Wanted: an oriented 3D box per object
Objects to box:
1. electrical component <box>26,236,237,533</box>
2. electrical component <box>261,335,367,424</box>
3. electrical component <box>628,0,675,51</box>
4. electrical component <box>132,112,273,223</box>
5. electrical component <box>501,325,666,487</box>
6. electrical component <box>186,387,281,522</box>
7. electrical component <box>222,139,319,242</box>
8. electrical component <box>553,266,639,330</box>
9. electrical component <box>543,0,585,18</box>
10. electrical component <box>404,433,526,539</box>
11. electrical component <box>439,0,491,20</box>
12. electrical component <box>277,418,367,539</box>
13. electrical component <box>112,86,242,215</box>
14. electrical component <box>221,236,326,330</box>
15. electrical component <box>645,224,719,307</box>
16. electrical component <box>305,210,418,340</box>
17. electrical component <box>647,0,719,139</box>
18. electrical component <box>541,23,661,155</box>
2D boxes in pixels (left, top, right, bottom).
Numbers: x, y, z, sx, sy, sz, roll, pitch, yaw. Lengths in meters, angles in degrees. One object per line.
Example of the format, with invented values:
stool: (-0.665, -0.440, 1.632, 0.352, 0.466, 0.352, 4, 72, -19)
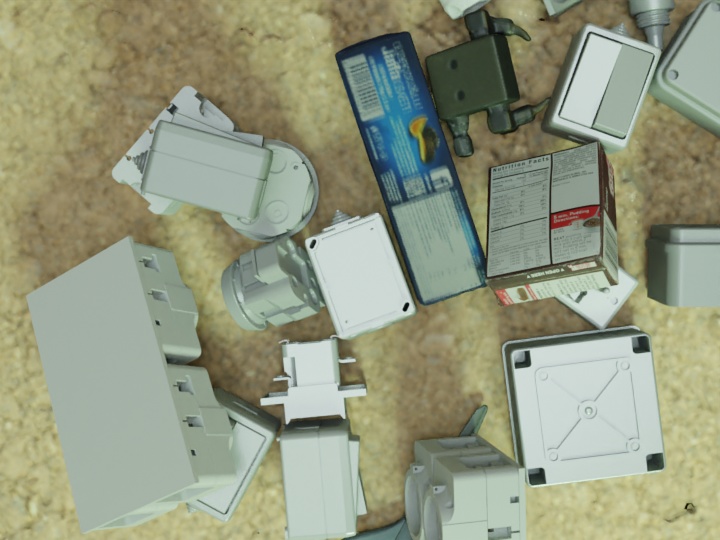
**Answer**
electrical component: (-0.168, 0.085, 0.794, 0.105, 0.060, 0.186, -27, 70, 23)
electrical component: (-0.036, 0.084, 0.837, 0.081, 0.042, 0.063, -6, 88, 1)
electrical component: (0.224, -0.198, 0.825, 0.035, 0.035, 0.061, -7, 94, 2)
electrical component: (-0.113, -0.076, 0.766, 0.096, 0.061, 0.061, 15, 95, -4)
electrical component: (0.170, 0.104, 0.824, 0.109, 0.056, 0.108, -7, 92, 2)
electrical component: (-0.111, 0.148, 0.830, 0.062, 0.061, 0.096, 28, 92, 1)
electrical component: (-0.073, -0.062, 0.828, 0.080, 0.051, 0.080, 0, 92, 1)
electrical component: (0.171, 0.008, 0.811, 0.066, 0.076, 0.047, 36, 92, 0)
electrical component: (0.154, -0.263, 0.809, 0.063, 0.079, 0.121, -24, 91, -20)
electrical component: (0.077, 0.226, 0.794, 0.060, 0.105, 0.186, -3, 95, -12)
electrical component: (0.074, -0.227, 0.823, 0.043, 0.043, 0.062, -30, 89, 2)
electrical component: (-0.027, 0.166, 0.828, 0.061, 0.061, 0.096, -5, 92, 2)
electrical component: (-0.138, -0.090, 0.826, 0.050, 0.055, 0.089, 41, 92, 0)
electrical component: (-0.069, 0.013, 0.822, 0.057, 0.078, 0.058, -21, 59, 18)
electrical component: (0.278, -0.005, 0.808, 0.113, 0.078, 0.057, 0, 95, 1)
electrical component: (0.000, 0.000, 0.826, 0.062, 0.061, 0.096, -20, 84, 4)
electrical component: (0.285, -0.143, 0.813, 0.113, 0.057, 0.078, 32, 92, 0)
electrical component: (0.184, -0.142, 0.814, 0.062, 0.061, 0.096, 20, 92, 1)
